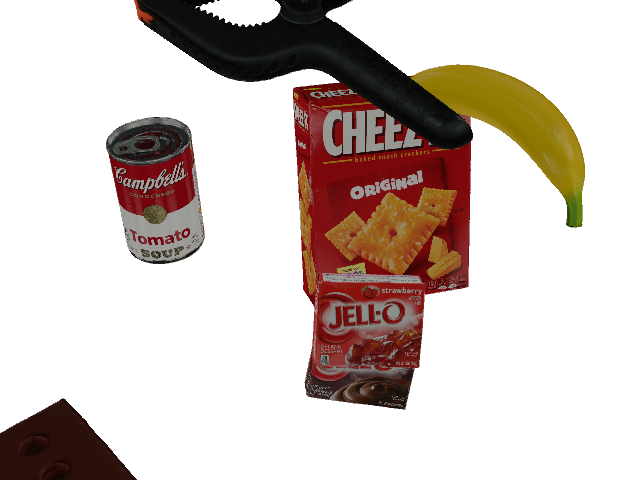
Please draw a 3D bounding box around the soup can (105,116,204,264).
[{"bbox_3d":[-0.134,-0.040,0.874,0.068,0.102,0.068,-2,37,2],"label":"soup can"}]

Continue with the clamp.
[{"bbox_3d":[-0.005,-0.126,0.628,0.210,0.164,0.036,-2,-24,-2],"label":"clamp"}]

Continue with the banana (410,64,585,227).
[{"bbox_3d":[0.126,-0.088,0.778,0.037,0.070,0.198,4,30,-44],"label":"banana"}]

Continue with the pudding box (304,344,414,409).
[{"bbox_3d":[0.046,0.130,1.157,0.113,0.090,0.039,7,24,-7],"label":"pudding box"}]

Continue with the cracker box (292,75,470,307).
[{"bbox_3d":[0.063,-0.047,1.050,0.164,0.214,0.072,-7,22,-13],"label":"cracker box"}]

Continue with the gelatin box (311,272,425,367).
[{"bbox_3d":[0.039,0.066,0.874,0.089,0.073,0.030,2,14,-4],"label":"gelatin box"}]

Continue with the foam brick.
[{"bbox_3d":[-0.118,0.124,0.496,0.052,0.051,0.078,-29,43,-28],"label":"foam brick"}]
